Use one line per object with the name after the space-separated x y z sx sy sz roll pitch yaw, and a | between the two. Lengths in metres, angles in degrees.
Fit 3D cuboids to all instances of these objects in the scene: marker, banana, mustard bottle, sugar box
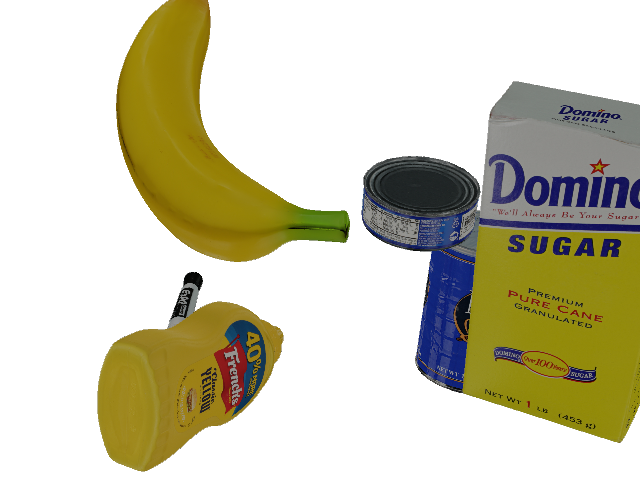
-0.126 0.060 1.003 0.020 0.020 0.121 0 22 1 | marker
-0.055 -0.050 0.470 0.069 0.037 0.198 -13 45 -18 | banana
-0.087 0.099 0.819 0.058 0.096 0.191 11 17 29 | mustard bottle
0.127 0.014 0.545 0.093 0.176 0.048 15 37 23 | sugar box

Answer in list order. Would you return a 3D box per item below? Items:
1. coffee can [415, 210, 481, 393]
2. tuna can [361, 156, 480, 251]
0.146 0.056 0.980 0.103 0.140 0.103 5 23 -2 | coffee can
0.073 -0.028 0.787 0.086 0.034 0.086 2 32 -2 | tuna can
